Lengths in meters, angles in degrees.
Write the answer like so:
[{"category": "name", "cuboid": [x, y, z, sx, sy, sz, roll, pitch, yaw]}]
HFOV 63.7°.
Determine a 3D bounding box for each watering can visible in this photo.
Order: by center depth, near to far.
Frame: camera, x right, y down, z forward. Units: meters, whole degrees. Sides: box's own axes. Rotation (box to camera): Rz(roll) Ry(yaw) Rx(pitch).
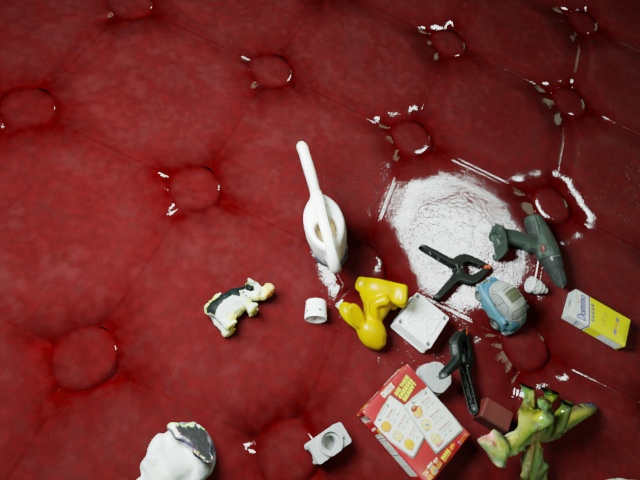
[{"category": "watering can", "cuboid": [0.004, -0.067, 1.328, 0.104, 0.220, 0.354, -14, 67, -1]}]

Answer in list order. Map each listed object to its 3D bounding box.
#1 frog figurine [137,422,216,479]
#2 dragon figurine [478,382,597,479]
[{"category": "frog figurine", "cuboid": [-0.298, 0.463, 1.060, 0.137, 0.123, 0.159, 36, 97, -5]}, {"category": "dragon figurine", "cuboid": [0.541, 0.489, 1.250, 0.408, 0.122, 0.244, 20, 84, -28]}]
